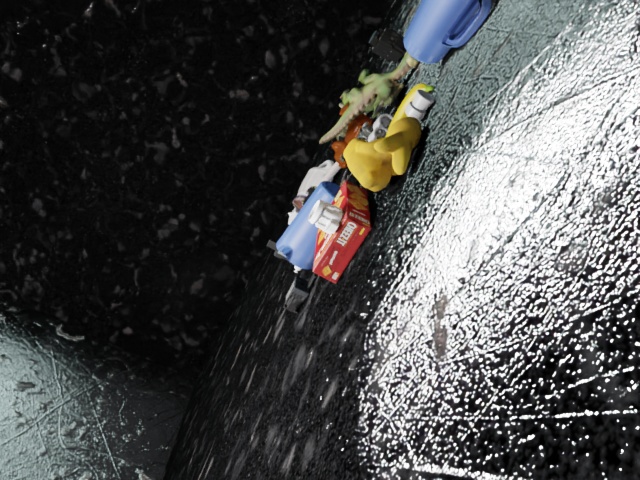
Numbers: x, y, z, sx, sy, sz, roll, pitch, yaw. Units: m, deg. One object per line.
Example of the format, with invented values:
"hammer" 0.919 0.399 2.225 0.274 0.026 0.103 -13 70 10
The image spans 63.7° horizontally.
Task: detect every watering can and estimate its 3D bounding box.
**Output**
"watering can" 0.000 -0.215 1.962 0.103 0.227 0.345 30 -16 -17

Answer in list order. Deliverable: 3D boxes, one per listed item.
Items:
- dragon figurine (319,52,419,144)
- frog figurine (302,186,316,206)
"dragon figurine" 0.154 -0.426 1.563 0.121 0.408 0.246 38 8 -17
"frog figurine" 0.005 -0.082 1.633 0.123 0.156 0.140 -15 36 -1
